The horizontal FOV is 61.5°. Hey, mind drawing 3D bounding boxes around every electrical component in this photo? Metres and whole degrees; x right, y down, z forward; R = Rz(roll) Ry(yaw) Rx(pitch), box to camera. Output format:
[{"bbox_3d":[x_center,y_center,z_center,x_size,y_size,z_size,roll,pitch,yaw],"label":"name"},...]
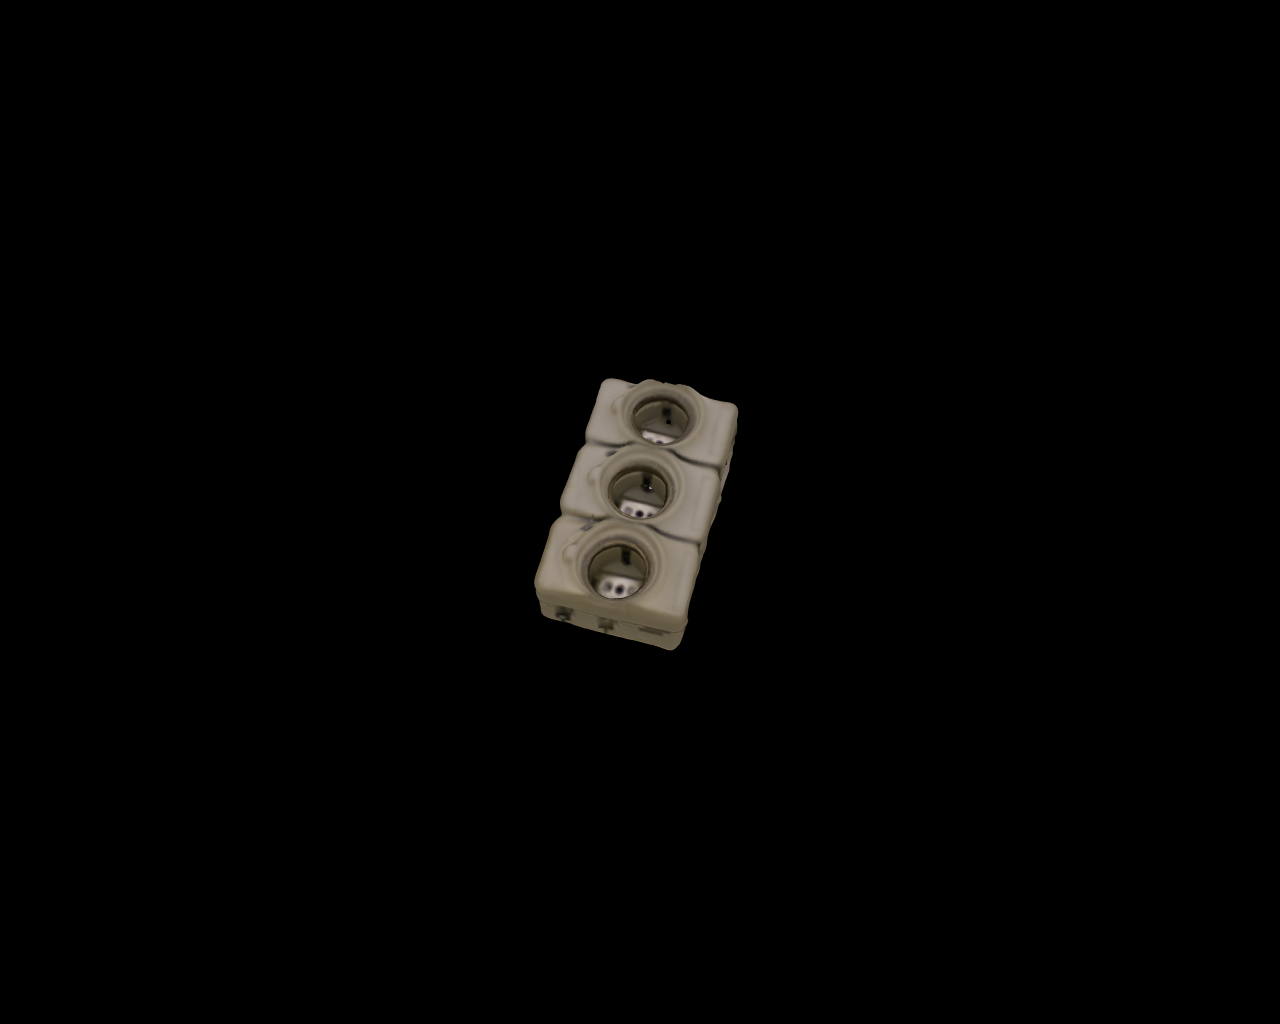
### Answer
[{"bbox_3d":[0.001,-0.003,0.650,0.089,0.150,0.061,13,-28,7],"label":"electrical component"}]
